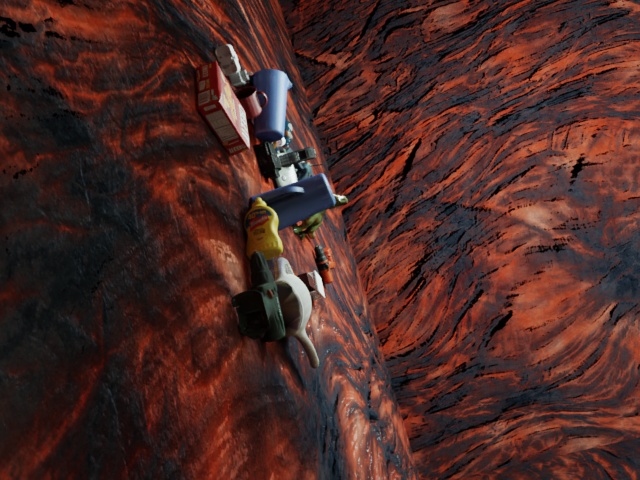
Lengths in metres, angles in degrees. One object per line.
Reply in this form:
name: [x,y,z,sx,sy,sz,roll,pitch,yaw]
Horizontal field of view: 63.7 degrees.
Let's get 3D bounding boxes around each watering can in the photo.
watering can: [-0.070,0.219,1.460,0.225,0.104,0.348,-9,82,-80]

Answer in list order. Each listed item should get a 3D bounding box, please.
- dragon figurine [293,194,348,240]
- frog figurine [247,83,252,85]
dragon figurine: [0.006,-0.107,2.117,0.406,0.242,0.124,41,28,-69]
frog figurine: [-0.212,-0.566,2.043,0.157,0.123,0.139,54,-1,-31]
